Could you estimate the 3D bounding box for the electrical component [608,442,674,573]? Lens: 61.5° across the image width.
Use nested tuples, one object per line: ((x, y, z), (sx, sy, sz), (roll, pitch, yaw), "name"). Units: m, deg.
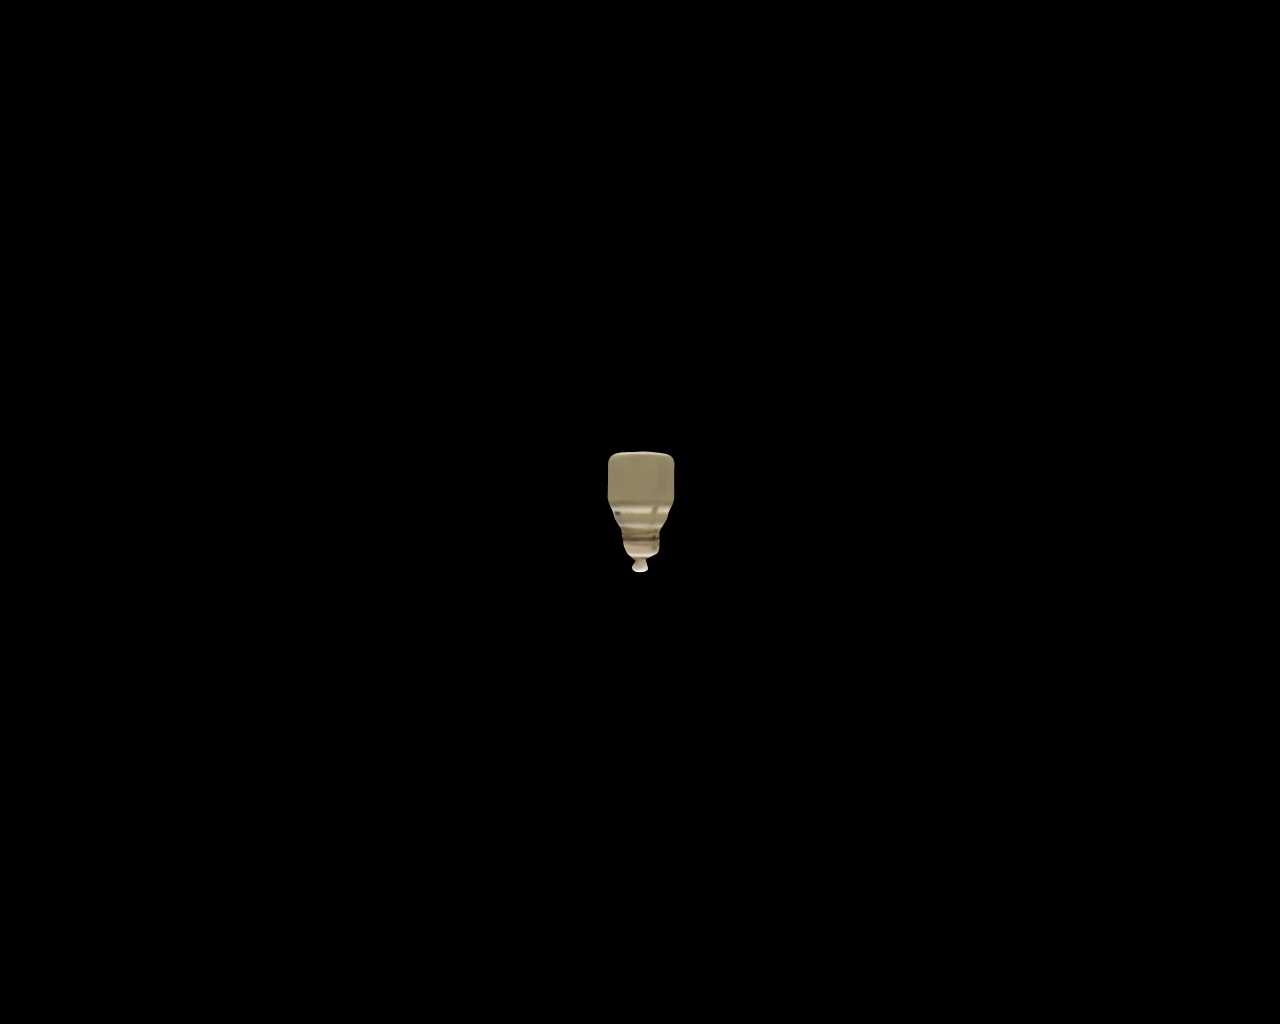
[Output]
((0.001, -0.003, 0.650), (0.040, 0.078, 0.040), (0, 0, 0), "electrical component")
